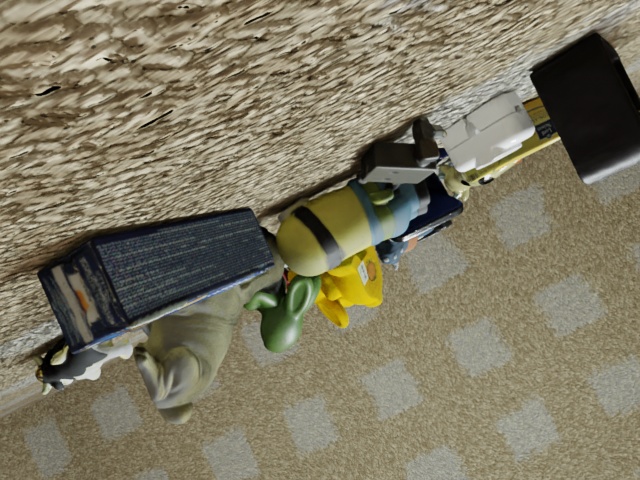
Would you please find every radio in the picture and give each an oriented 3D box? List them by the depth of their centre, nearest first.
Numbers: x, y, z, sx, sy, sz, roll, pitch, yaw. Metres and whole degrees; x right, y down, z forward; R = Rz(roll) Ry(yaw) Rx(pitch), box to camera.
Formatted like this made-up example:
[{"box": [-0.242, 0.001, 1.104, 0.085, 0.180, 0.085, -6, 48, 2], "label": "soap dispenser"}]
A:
[{"box": [0.314, -0.144, 0.598, 0.073, 0.131, 0.229, -27, 177, 36], "label": "radio"}]

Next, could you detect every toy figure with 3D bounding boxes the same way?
[{"box": [0.037, -0.023, 0.598, 0.180, 0.082, 0.089, -18, -145, -7], "label": "toy figure"}, {"box": [0.123, -0.015, 0.761, 0.154, 0.064, 0.058, -38, -165, -37], "label": "toy figure"}]

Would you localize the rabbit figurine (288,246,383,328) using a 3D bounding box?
[{"box": [0.026, 0.075, 1.001, 0.173, 0.162, 0.122, -8, -146, 26], "label": "rabbit figurine"}]

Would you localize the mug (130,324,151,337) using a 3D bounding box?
[{"box": [-0.191, 0.089, 0.705, 0.109, 0.080, 0.107, -28, -175, 6], "label": "mug"}]

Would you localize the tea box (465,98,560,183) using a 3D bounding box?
[{"box": [0.295, -0.156, 0.797, 0.170, 0.068, 0.098, -24, 175, -23], "label": "tea box"}]

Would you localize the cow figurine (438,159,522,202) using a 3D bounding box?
[{"box": [0.287, -0.131, 0.997, 0.127, 0.085, 0.195, -34, 178, 9], "label": "cow figurine"}]

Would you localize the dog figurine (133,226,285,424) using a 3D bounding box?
[{"box": [-0.110, 0.088, 0.596, 0.191, 0.172, 0.121, -18, -175, -17], "label": "dog figurine"}]

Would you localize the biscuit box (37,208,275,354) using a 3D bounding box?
[{"box": [-0.111, 0.022, 0.424, 0.059, 0.062, 0.202, -26, 178, 24], "label": "biscuit box"}]

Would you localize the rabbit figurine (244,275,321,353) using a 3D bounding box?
[{"box": [-0.075, 0.095, 0.887, 0.159, 0.170, 0.121, -27, 177, 12], "label": "rabbit figurine"}]

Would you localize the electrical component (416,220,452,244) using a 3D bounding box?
[{"box": [0.165, -0.058, 0.893, 0.058, 0.115, 0.134, -26, 175, 26], "label": "electrical component"}]

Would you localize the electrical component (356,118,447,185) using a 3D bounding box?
[{"box": [0.080, -0.082, 0.524, 0.078, 0.045, 0.102, 2, 171, -4], "label": "electrical component"}]

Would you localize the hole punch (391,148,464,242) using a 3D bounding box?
[{"box": [0.111, -0.070, 0.708, 0.142, 0.092, 0.116, -29, -154, -9], "label": "hole punch"}]

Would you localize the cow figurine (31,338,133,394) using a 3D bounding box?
[{"box": [-0.363, 0.177, 0.777, 0.167, 0.068, 0.098, -32, 169, 23], "label": "cow figurine"}]
